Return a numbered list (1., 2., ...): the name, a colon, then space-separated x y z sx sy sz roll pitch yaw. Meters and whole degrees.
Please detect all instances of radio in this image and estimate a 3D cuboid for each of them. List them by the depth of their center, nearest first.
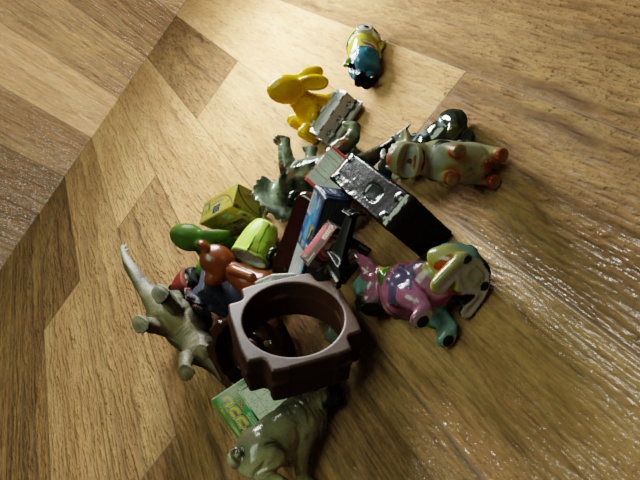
1. radio: 0.119 -0.066 0.966 0.073 0.131 0.230 -51 39 6

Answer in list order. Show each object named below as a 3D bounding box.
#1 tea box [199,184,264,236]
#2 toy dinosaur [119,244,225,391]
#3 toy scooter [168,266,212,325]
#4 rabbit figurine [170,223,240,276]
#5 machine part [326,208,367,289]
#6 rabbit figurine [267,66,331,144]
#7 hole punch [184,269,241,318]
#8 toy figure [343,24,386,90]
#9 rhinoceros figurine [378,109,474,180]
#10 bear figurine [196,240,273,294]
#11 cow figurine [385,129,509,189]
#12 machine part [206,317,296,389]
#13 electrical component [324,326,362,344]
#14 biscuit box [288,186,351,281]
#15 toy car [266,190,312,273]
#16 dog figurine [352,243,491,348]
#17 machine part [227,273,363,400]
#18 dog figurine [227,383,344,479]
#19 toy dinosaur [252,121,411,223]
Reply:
1. tea box: -0.215 -0.071 1.338 0.170 0.098 0.068 -17 54 47
2. toy dinosaur: -0.327 0.169 1.183 0.105 0.198 0.471 -39 77 -3
3. toy scooter: -0.346 0.162 1.350 0.135 0.075 0.184 -34 53 17
4. rabbit figurine: -0.282 0.020 1.305 0.159 0.170 0.121 3 69 48
5. machine part: 0.041 0.008 0.934 0.084 0.039 0.138 -106 30 -63
6. rabbit figurine: -0.042 -0.336 1.286 0.162 0.173 0.122 -44 37 24
7. hole punch: -0.235 0.120 1.229 0.092 0.142 0.116 -57 27 -5
8. toy figure: 0.099 -0.433 1.273 0.089 0.082 0.180 -20 54 36
9. rhinoceros figurine: 0.192 -0.175 1.007 0.190 0.073 0.112 -35 45 26
10. bear figurine: -0.192 0.090 1.154 0.196 0.120 0.132 23 70 10
11. cow figurine: 0.195 -0.133 0.889 0.127 0.195 0.085 31 119 58
12. machine part: -0.132 0.214 1.042 0.180 0.056 0.179 4 100 23
13. electrical component: 0.036 0.166 0.988 0.094 0.021 0.063 18 80 50
14. biscuit box: -0.002 -0.003 1.051 0.059 0.063 0.202 50 128 51
15. toy car: -0.049 -0.008 1.127 0.089 0.053 0.202 31 114 24
16. dog figurine: 0.146 0.061 0.877 0.191 0.108 0.219 -56 36 3
17. machine part: -0.045 0.159 0.911 0.202 0.201 0.087 -122 26 -49
18. dog figurine: -0.055 0.293 0.891 0.121 0.172 0.190 13 82 39
19. toy dinosaur: 0.002 -0.139 1.161 0.405 0.131 0.192 -6 74 40
